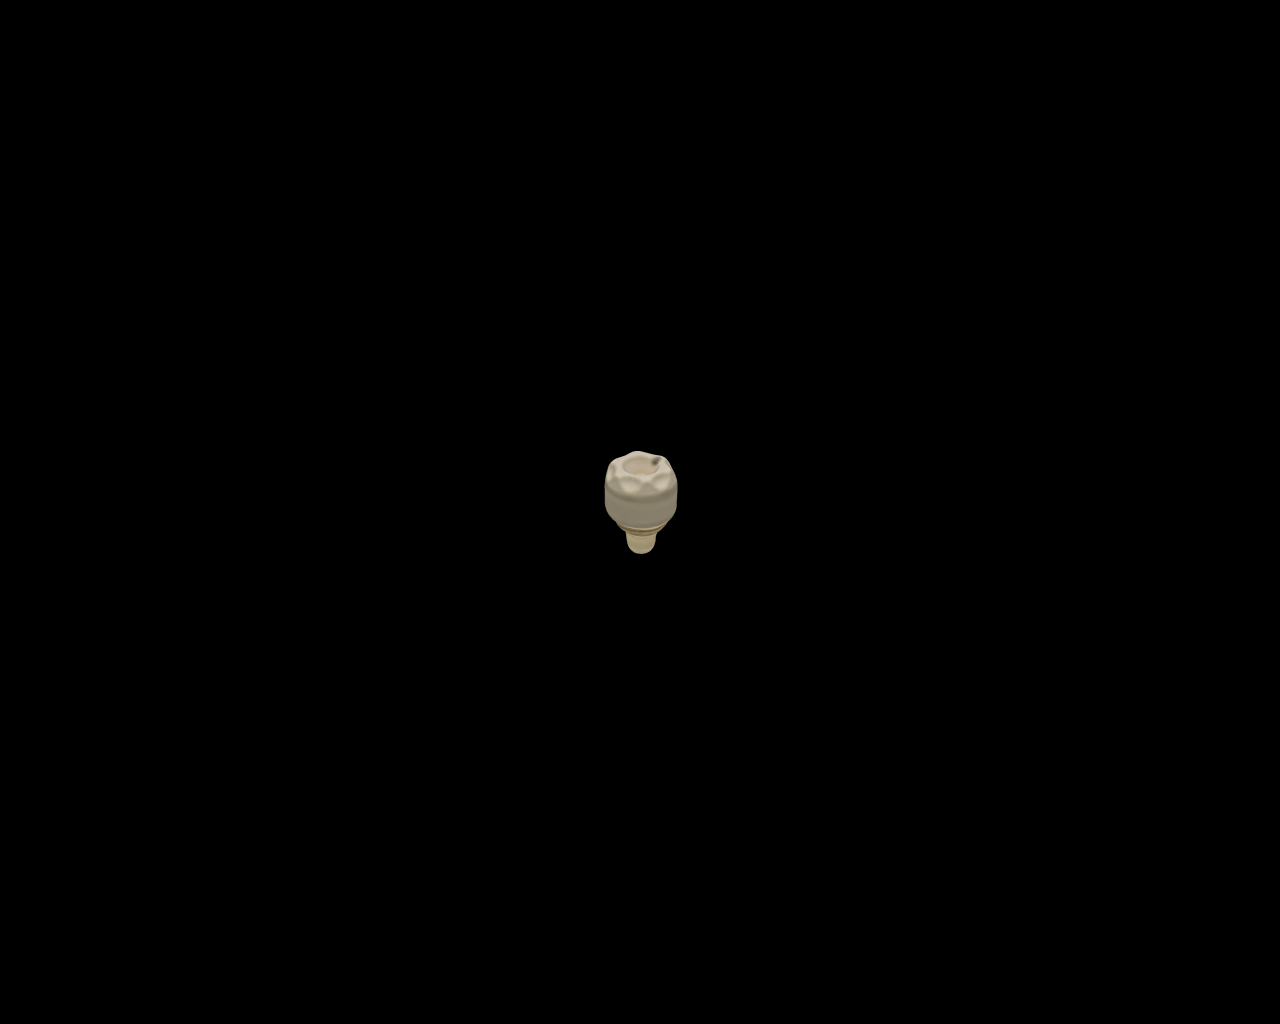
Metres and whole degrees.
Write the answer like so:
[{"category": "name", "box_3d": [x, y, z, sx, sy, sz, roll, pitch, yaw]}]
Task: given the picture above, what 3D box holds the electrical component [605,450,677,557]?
[{"category": "electrical component", "box_3d": [0.001, -0.003, 0.650, 0.043, 0.062, 0.043, 0, 32, 0]}]
